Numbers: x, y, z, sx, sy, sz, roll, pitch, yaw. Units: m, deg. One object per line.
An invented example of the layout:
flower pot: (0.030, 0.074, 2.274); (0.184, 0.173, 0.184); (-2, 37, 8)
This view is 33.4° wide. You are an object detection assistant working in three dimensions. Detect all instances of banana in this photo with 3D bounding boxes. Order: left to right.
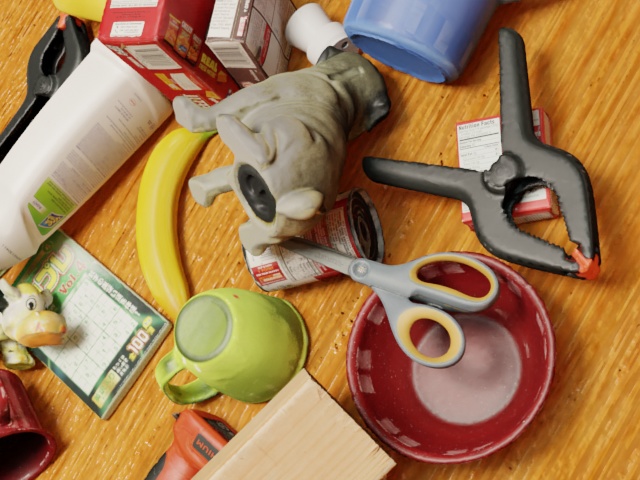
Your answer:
banana: (-0.137, -0.023, 0.979); (0.070, 0.037, 0.198); (0, 74, 26)

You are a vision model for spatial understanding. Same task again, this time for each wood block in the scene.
wood block: (-0.052, 0.199, 0.780); (0.206, 0.090, 0.091); (-44, 90, -4)

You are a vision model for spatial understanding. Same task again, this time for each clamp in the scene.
clamp: (-0.280, -0.147, 1.090); (0.120, 0.039, 0.171); (-1, 74, 22)
clamp: (0.133, -0.044, 0.818); (0.165, 0.036, 0.210); (-38, 60, 16)

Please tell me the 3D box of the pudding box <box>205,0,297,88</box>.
pudding box: (-0.057, -0.190, 0.950); (0.039, 0.113, 0.090); (6, 74, 17)

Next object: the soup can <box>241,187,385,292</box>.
soup can: (-0.006, 0.001, 0.889); (0.102, 0.068, 0.068); (-15, 67, 22)

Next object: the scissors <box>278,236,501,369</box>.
scissors: (0.037, 0.043, 0.814); (0.202, 0.016, 0.096); (4, 76, 24)

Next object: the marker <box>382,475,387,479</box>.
marker: (-0.003, 0.172, 0.859); (0.121, 0.020, 0.020); (17, 81, 29)

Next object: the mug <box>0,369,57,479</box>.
mug: (-0.294, 0.162, 0.955); (0.093, 0.117, 0.081); (-15, 51, -28)

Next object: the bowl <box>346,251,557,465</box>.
bowl: (0.104, 0.092, 0.811); (0.162, 0.055, 0.162); (-8, 69, 22)

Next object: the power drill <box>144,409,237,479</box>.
power drill: (-0.112, 0.247, 0.866); (0.185, 0.057, 0.187); (38, 91, 26)

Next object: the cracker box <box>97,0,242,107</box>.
cracker box: (-0.111, -0.240, 0.965); (0.072, 0.164, 0.213); (5, 76, 25)

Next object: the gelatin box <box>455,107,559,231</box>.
gelatin box: (0.149, -0.057, 0.855); (0.073, 0.030, 0.089); (-10, 70, 25)

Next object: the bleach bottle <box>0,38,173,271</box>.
bleach bottle: (-0.251, -0.065, 0.987); (0.068, 0.102, 0.250); (35, 79, 32)

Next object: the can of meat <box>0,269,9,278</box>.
can of meat: (-0.339, -0.006, 1.044); (0.102, 0.083, 0.057); (-44, 60, 7)

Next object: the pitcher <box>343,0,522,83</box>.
pitcher: (0.125, -0.255, 0.882); (0.149, 0.144, 0.243); (23, 88, 60)

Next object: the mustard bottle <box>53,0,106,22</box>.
mustard bottle: (-0.213, -0.254, 1.069); (0.192, 0.058, 0.096); (22, 49, 31)
